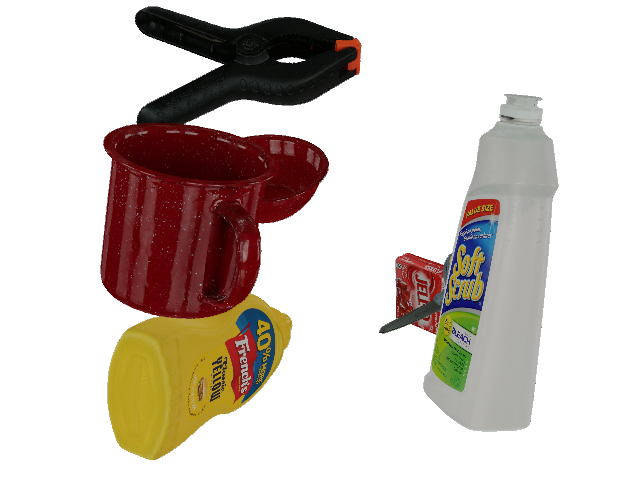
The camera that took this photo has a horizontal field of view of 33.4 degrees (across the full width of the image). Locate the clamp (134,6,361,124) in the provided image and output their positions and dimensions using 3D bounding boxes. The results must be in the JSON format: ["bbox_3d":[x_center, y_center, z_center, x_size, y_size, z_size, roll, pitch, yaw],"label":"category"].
[{"bbox_3d":[-0.059,-0.138,0.788,0.171,0.120,0.039,-10,-30,-12],"label":"clamp"}]

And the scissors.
[{"bbox_3d":[0.122,0.050,1.108,0.201,0.016,0.096,-7,40,-30],"label":"scissors"}]

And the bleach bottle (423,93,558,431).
[{"bbox_3d":[0.136,0.013,0.822,0.068,0.251,0.103,1,13,-17],"label":"bleach bottle"}]

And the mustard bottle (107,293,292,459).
[{"bbox_3d":[-0.079,0.089,0.813,0.058,0.096,0.191,13,18,28],"label":"mustard bottle"}]

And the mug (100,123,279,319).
[{"bbox_3d":[-0.067,-0.006,0.568,0.093,0.081,0.117,-7,28,-38],"label":"mug"}]

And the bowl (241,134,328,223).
[{"bbox_3d":[-0.070,-0.068,1.305,0.162,0.055,0.162,-2,34,1],"label":"bowl"}]

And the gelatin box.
[{"bbox_3d":[0.130,0.067,1.348,0.073,0.089,0.030,21,35,39],"label":"gelatin box"}]
